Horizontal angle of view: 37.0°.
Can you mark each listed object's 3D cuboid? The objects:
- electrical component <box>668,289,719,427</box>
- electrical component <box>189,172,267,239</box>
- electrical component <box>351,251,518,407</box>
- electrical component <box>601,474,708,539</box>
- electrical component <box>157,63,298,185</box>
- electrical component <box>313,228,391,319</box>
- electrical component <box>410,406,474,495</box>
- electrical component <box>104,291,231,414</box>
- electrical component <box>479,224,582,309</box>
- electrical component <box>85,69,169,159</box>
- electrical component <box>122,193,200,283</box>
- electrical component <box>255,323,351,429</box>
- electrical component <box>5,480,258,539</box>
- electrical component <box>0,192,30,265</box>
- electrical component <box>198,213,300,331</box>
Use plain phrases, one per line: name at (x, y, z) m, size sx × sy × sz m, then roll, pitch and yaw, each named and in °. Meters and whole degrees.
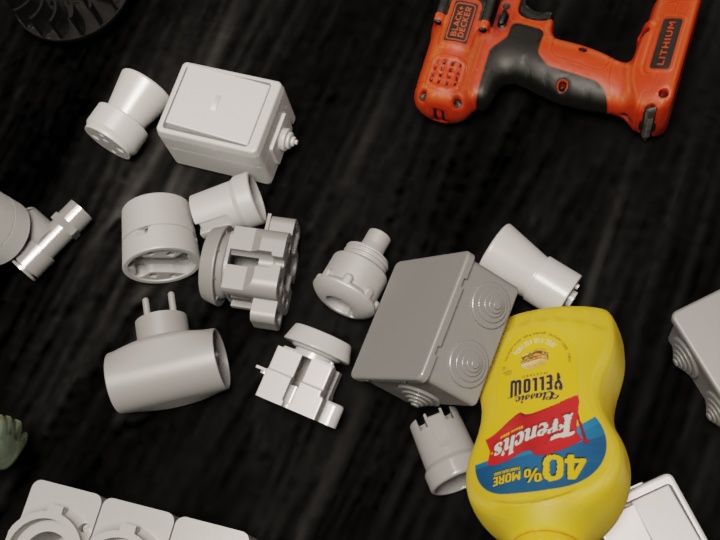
electrical component at (0.257, 0.053, 0.688) m, size 0.100 × 0.048 × 0.099 m, roll -26°, pitch 68°, yaw -2°
electrical component at (-0.096, -0.045, 0.783) m, size 0.046 × 0.040 × 0.040 m, roll -18°, pitch 68°, yaw 6°
electrical component at (0.049, 0.040, 0.700) m, size 0.048 × 0.100 × 0.099 m, roll 30°, pitch 72°, yaw -24°
electrical component at (0.174, 0.168, 0.649) m, size 0.062 × 0.061 × 0.096 m, roll -24°, pitch 68°, yaw -1°
electrical component at (-0.093, -0.109, 0.794) m, size 0.096 × 0.061 × 0.061 m, roll 14°, pitch 72°, yaw 13°
electrical component at (0.000, 0.000, 0.749) m, size 0.048 × 0.048 × 0.062 m, roll 23°, pitch 65°, yaw 16°
electrical component at (0.057, 0.117, 0.698) m, size 0.040 × 0.040 × 0.046 m, roll -22°, pitch 62°, yaw -1°
electrical component at (-0.136, 0.053, 0.748) m, size 0.077 × 0.043 × 0.079 m, roll -13°, pitch 68°, yaw 3°
electrical component at (0.117, 0.003, 0.732) m, size 0.065 × 0.044 × 0.044 m, roll 33°, pitch 77°, yaw 13°
electrical component at (-0.177, -0.118, 0.819) m, size 0.045 × 0.045 × 0.055 m, roll 28°, pitch 76°, yaw 17°
electrical component at (-0.145, -0.023, 0.774) m, size 0.055 × 0.055 × 0.047 m, roll -12°, pitch 64°, yaw 3°
electrical component at (-0.036, 0.069, 0.727) m, size 0.066 × 0.048 × 0.055 m, roll 21°, pitch 81°, yaw 15°
electrical component at (-0.147, 0.197, 0.685) m, size 0.150 × 0.061 × 0.089 m, roll 11°, pitch 71°, yaw 12°
electrical component at (-0.315, -0.049, 0.782) m, size 0.138 × 0.074 × 0.052 m, roll 15°, pitch 77°, yaw 27°
electrical component at (-0.078, -0.001, 0.753) m, size 0.057 × 0.058 × 0.078 m, roll 8°, pitch 71°, yaw 8°
